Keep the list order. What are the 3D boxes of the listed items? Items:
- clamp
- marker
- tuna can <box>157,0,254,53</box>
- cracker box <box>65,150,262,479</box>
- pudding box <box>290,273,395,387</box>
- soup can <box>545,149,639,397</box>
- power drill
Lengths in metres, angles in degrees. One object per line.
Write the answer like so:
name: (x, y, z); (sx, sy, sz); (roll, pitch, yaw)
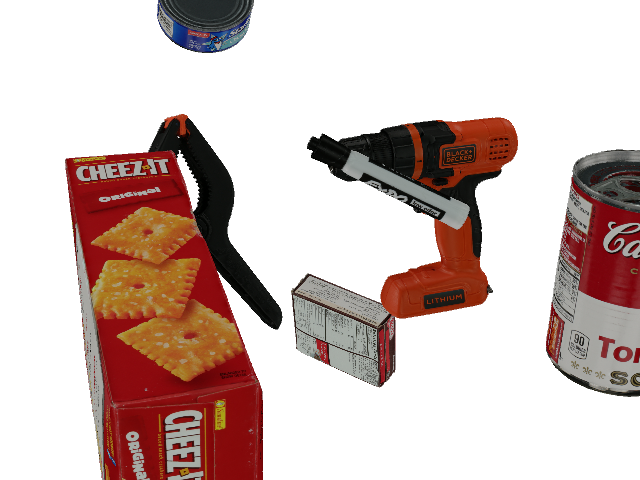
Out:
clamp: (-0.107, -0.004, 0.942); (0.164, 0.210, 0.036); (0, 0, -33)
marker: (0.046, -0.042, 0.738); (0.121, 0.020, 0.020); (26, -4, -8)
tuna can: (-0.104, -0.211, 0.962); (0.086, 0.086, 0.034); (0, -31, -12)
cracker box: (-0.086, 0.073, 0.564); (0.072, 0.164, 0.214); (-7, 34, -14)
pudding box: (0.025, 0.095, 1.131); (0.114, 0.090, 0.039); (20, 44, 26)
soup can: (0.149, 0.015, 0.518); (0.068, 0.102, 0.068); (2, 27, -1)
power drill: (0.096, -0.022, 1.011); (0.184, 0.188, 0.057); (-8, 27, -14)
